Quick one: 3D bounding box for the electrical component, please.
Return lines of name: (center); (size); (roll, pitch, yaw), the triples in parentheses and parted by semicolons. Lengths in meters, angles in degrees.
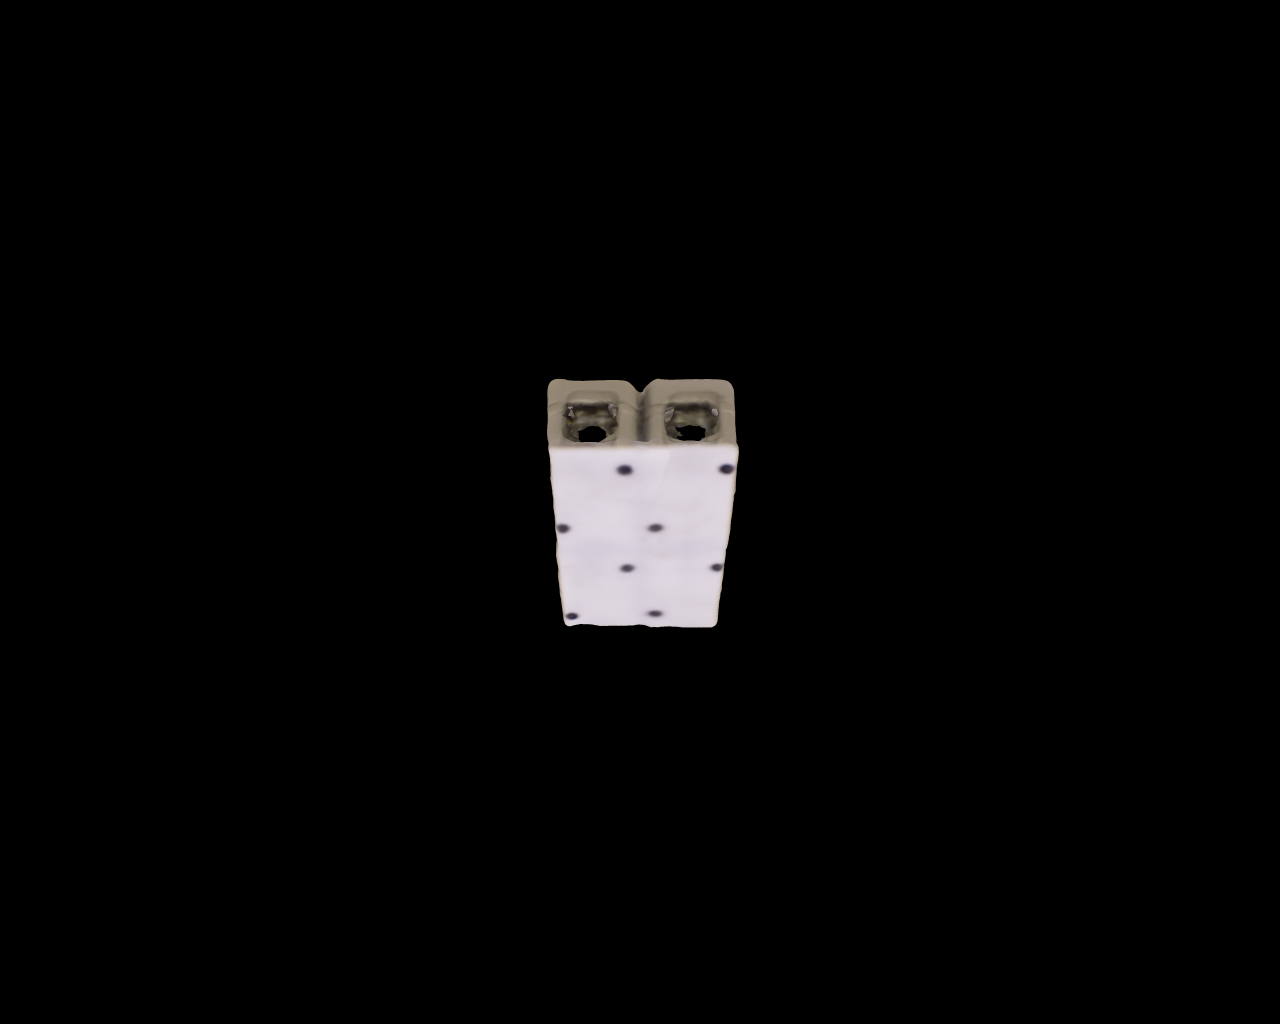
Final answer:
electrical component: (0.001, -0.003, 0.650); (0.105, 0.060, 0.186); (0, -37, 0)
